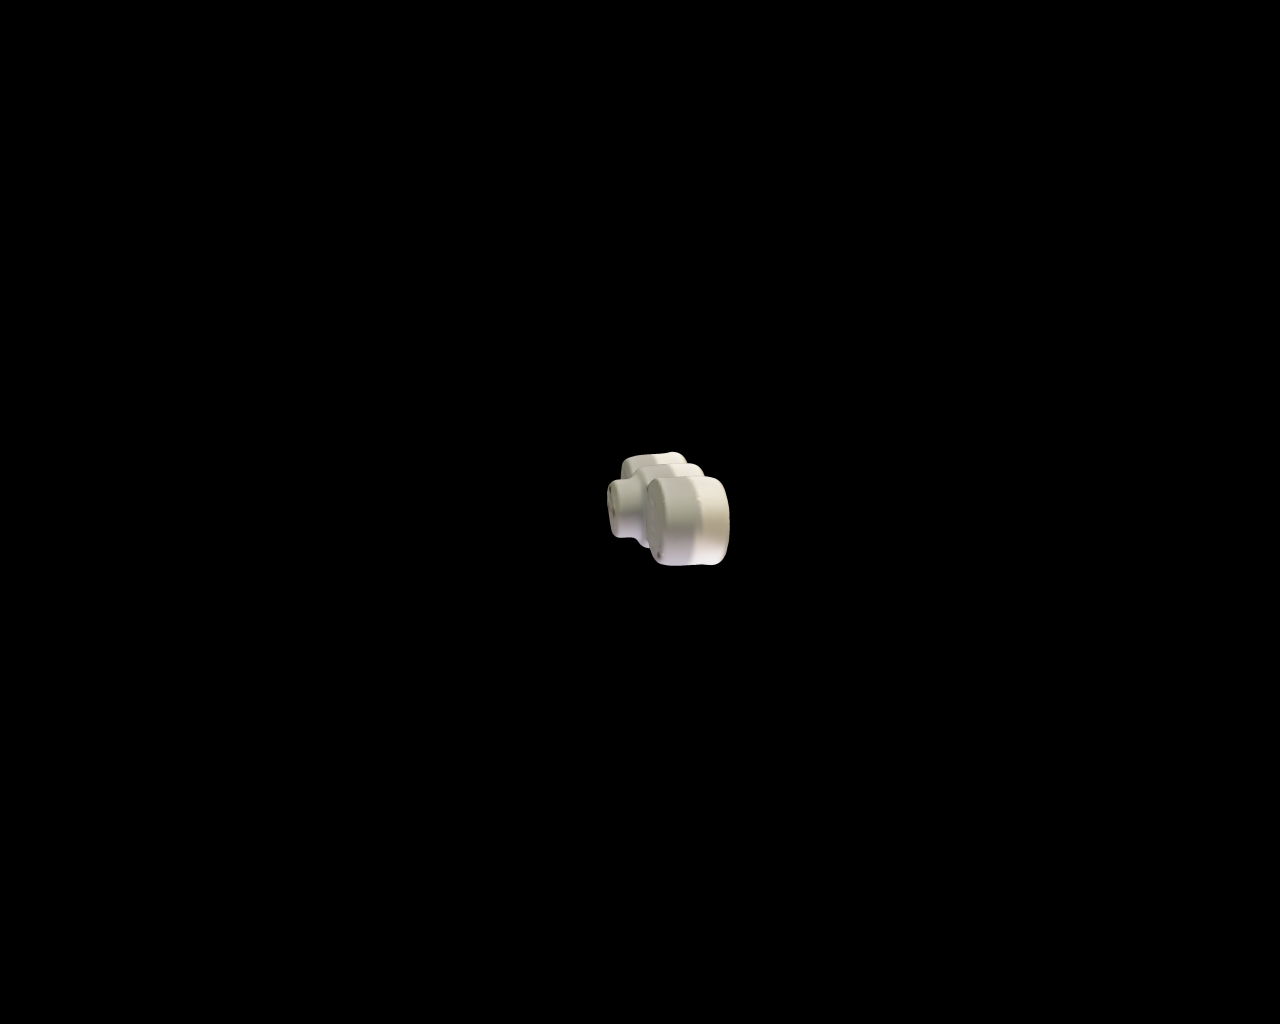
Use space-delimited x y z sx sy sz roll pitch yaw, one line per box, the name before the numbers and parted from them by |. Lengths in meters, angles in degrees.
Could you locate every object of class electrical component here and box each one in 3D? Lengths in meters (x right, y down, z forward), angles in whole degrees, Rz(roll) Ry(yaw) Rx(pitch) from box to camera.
electrical component | 0.001 -0.003 0.650 0.074 0.052 0.138 -2 12 -11
